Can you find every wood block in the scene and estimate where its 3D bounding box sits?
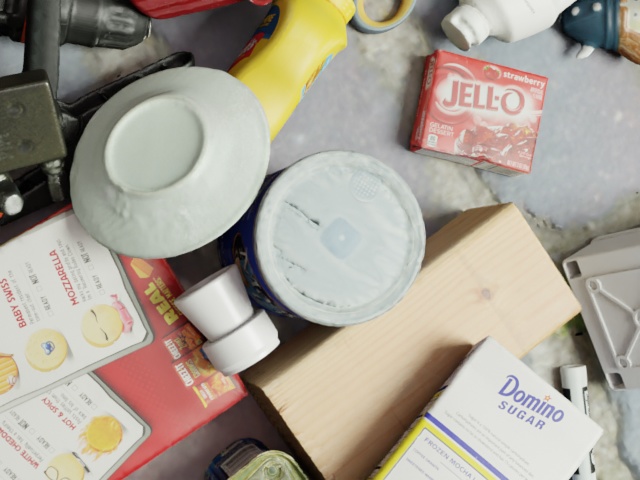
[{"bbox_3d":[0.060,0.071,0.723,0.206,0.090,0.091,-35,96,-12],"label":"wood block"}]

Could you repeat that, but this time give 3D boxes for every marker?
[{"bbox_3d":[0.193,0.153,0.790,0.020,0.020,0.121,-5,90,-14],"label":"marker"}]

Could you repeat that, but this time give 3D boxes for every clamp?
[{"bbox_3d":[-0.159,-0.079,0.684,0.120,0.039,0.171,23,106,-28],"label":"clamp"}]

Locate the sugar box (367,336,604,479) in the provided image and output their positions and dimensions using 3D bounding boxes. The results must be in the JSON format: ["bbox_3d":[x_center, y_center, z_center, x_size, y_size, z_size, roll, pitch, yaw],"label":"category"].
[{"bbox_3d":[0.080,0.154,0.646,0.093,0.048,0.176,40,76,6],"label":"sugar box"}]

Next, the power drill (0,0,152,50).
[{"bbox_3d":[-0.192,-0.221,0.684,0.184,0.057,0.187,7,86,-21],"label":"power drill"}]

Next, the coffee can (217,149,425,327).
[{"bbox_3d":[-0.004,0.001,0.682,0.102,0.140,0.103,0,88,-14],"label":"coffee can"}]

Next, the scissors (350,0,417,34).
[{"bbox_3d":[0.087,-0.212,0.776,0.201,0.016,0.096,-17,94,-14],"label":"scissors"}]

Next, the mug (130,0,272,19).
[{"bbox_3d":[-0.082,-0.200,0.680,0.082,0.093,0.117,-8,92,25],"label":"mug"}]

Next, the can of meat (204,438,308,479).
[{"bbox_3d":[-0.028,0.181,0.700,0.057,0.084,0.102,-38,98,-12],"label":"can of meat"}]

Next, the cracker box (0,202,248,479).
[{"bbox_3d":[-0.179,0.085,0.672,0.213,0.072,0.164,-33,96,-12],"label":"cracker box"}]

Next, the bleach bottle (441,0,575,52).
[{"bbox_3d":[0.179,-0.236,0.777,0.250,0.068,0.102,-44,98,-9],"label":"bleach bottle"}]

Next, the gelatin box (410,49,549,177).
[{"bbox_3d":[0.114,-0.091,0.772,0.089,0.030,0.073,13,85,-14],"label":"gelatin box"}]

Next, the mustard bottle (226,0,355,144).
[{"bbox_3d":[-0.035,-0.104,0.700,0.058,0.096,0.191,36,80,-9],"label":"mustard bottle"}]
